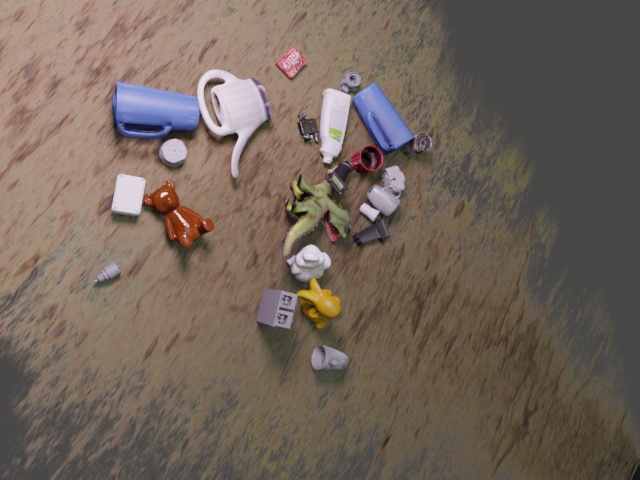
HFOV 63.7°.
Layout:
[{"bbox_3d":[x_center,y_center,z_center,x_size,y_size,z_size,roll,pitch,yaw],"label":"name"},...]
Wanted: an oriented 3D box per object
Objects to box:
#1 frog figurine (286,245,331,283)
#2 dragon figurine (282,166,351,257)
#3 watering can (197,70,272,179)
[{"bbox_3d":[-0.026,0.076,1.651,0.138,0.159,0.123,-3,89,-23],"label":"frog figurine"},{"bbox_3d":[0.005,-0.084,1.672,0.241,0.120,0.420,22,56,-20],"label":"dragon figurine"},{"bbox_3d":[-0.254,-0.384,1.640,0.226,0.103,0.347,-22,93,-23],"label":"watering can"}]
